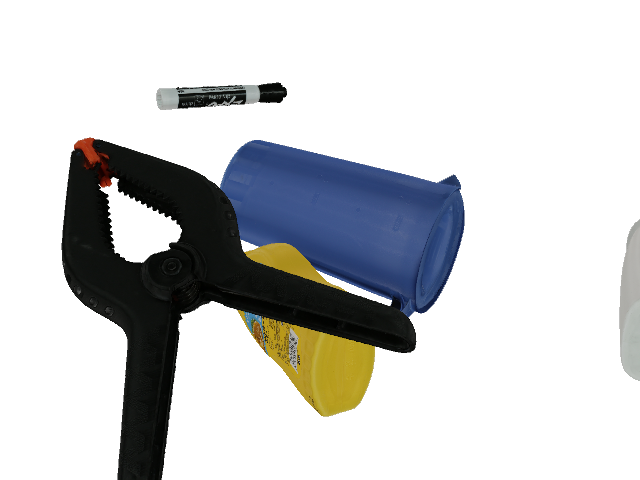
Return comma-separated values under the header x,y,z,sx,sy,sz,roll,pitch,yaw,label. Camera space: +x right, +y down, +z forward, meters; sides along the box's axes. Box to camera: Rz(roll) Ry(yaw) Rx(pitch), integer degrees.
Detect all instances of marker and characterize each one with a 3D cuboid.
x,y,z,sx,sy,sz,roll,pitch,yaw,label
-0.087,-0.131,0.963,0.121,0.020,0.020,-7,3,-24,marker

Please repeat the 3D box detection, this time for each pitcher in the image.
x,y,z,sx,sy,sz,roll,pitch,yaw,label
0.016,-0.014,1.100,0.243,0.145,0.149,18,24,21,pitcher

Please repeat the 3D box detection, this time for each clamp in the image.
x,y,z,sx,sy,sz,roll,pitch,yaw,label
-0.062,0.021,0.551,0.164,0.210,0.036,-26,-28,-11,clamp

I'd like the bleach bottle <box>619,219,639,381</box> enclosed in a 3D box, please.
x,y,z,sx,sy,sz,roll,pitch,yaw,label
0.269,0.028,0.765,0.103,0.068,0.250,8,20,16,bleach bottle

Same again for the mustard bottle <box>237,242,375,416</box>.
x,y,z,sx,sy,sz,roll,pitch,yaw,label
-0.026,0.056,0.874,0.058,0.096,0.192,-13,30,-25,mustard bottle
